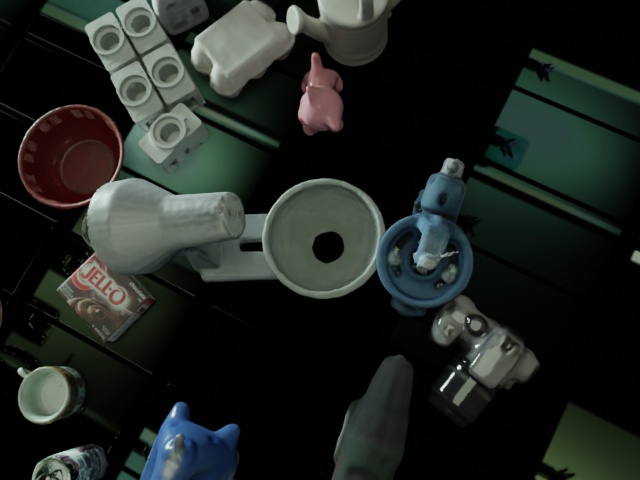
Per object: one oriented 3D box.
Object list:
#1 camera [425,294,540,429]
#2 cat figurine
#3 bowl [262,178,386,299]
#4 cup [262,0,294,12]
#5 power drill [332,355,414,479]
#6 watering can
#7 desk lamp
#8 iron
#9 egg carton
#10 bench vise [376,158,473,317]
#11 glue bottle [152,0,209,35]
[{"bbox_3d":[0.190,0.162,0.741,0.143,0.101,0.137,39,84,11],"label":"camera"},{"bbox_3d":[0.001,-0.204,0.820,0.067,0.118,0.128,-5,78,4],"label":"cat figurine"},{"bbox_3d":[0.007,0.003,0.801,0.167,0.075,0.167,-1,79,5],"label":"bowl"},{"bbox_3d":[-0.082,-0.397,0.876,0.117,0.095,0.092,10,80,7],"label":"cup"},{"bbox_3d":[0.057,0.247,0.680,0.075,0.208,0.230,16,81,8],"label":"power drill"},{"bbox_3d":[0.041,-0.330,0.802,0.101,0.194,0.173,44,85,11],"label":"watering can"},{"bbox_3d":[-0.161,-0.011,0.746,0.203,0.213,0.118,-3,79,4],"label":"desk lamp"},{"bbox_3d":[-0.197,0.346,0.716,0.118,0.141,0.258,19,81,8],"label":"iron"},{"bbox_3d":[-0.118,-0.291,0.871,0.150,0.069,0.107,-40,78,-4],"label":"egg carton"},{"bbox_3d":[0.132,-0.012,0.719,0.121,0.220,0.207,0,79,5],"label":"bench vise"},{"bbox_3d":[-0.221,-0.372,0.842,0.078,0.173,0.037,-25,78,0],"label":"glue bottle"}]
